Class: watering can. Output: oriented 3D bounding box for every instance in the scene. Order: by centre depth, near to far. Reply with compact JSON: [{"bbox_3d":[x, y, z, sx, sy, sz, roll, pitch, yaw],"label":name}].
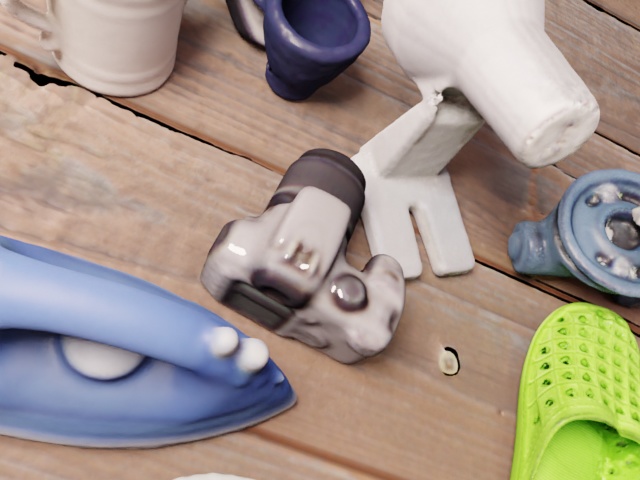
[{"bbox_3d":[-0.138,-0.205,0.411,0.101,0.193,0.173,38,59,-2],"label":"watering can"}]

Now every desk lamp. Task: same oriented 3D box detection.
[{"bbox_3d":[0.110,-0.097,0.452,0.118,0.213,0.203,-6,70,-24],"label":"desk lamp"}]

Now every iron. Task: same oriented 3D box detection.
[{"bbox_3d":[-0.116,0.057,0.335,0.259,0.141,0.118,16,63,-15],"label":"iron"}]

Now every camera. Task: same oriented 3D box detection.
[{"bbox_3d":[0.004,0.002,0.431,0.143,0.100,0.137,29,60,-8],"label":"camera"}]

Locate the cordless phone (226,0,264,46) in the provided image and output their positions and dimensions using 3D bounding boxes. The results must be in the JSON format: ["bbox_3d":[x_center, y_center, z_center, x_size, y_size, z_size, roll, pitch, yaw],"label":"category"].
[{"bbox_3d":[-0.008,-0.268,0.496,0.148,0.184,0.094,-35,83,-30],"label":"cordless phone"}]

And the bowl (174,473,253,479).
[{"bbox_3d":[-0.068,0.222,0.320,0.168,0.074,0.167,9,65,-18],"label":"bowl"}]

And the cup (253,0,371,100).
[{"bbox_3d":[-0.025,-0.175,0.501,0.118,0.094,0.092,34,60,-4],"label":"cup"}]

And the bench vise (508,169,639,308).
[{"bbox_3d":[0.302,-0.019,0.491,0.208,0.219,0.121,-6,70,-24],"label":"bench vise"}]
